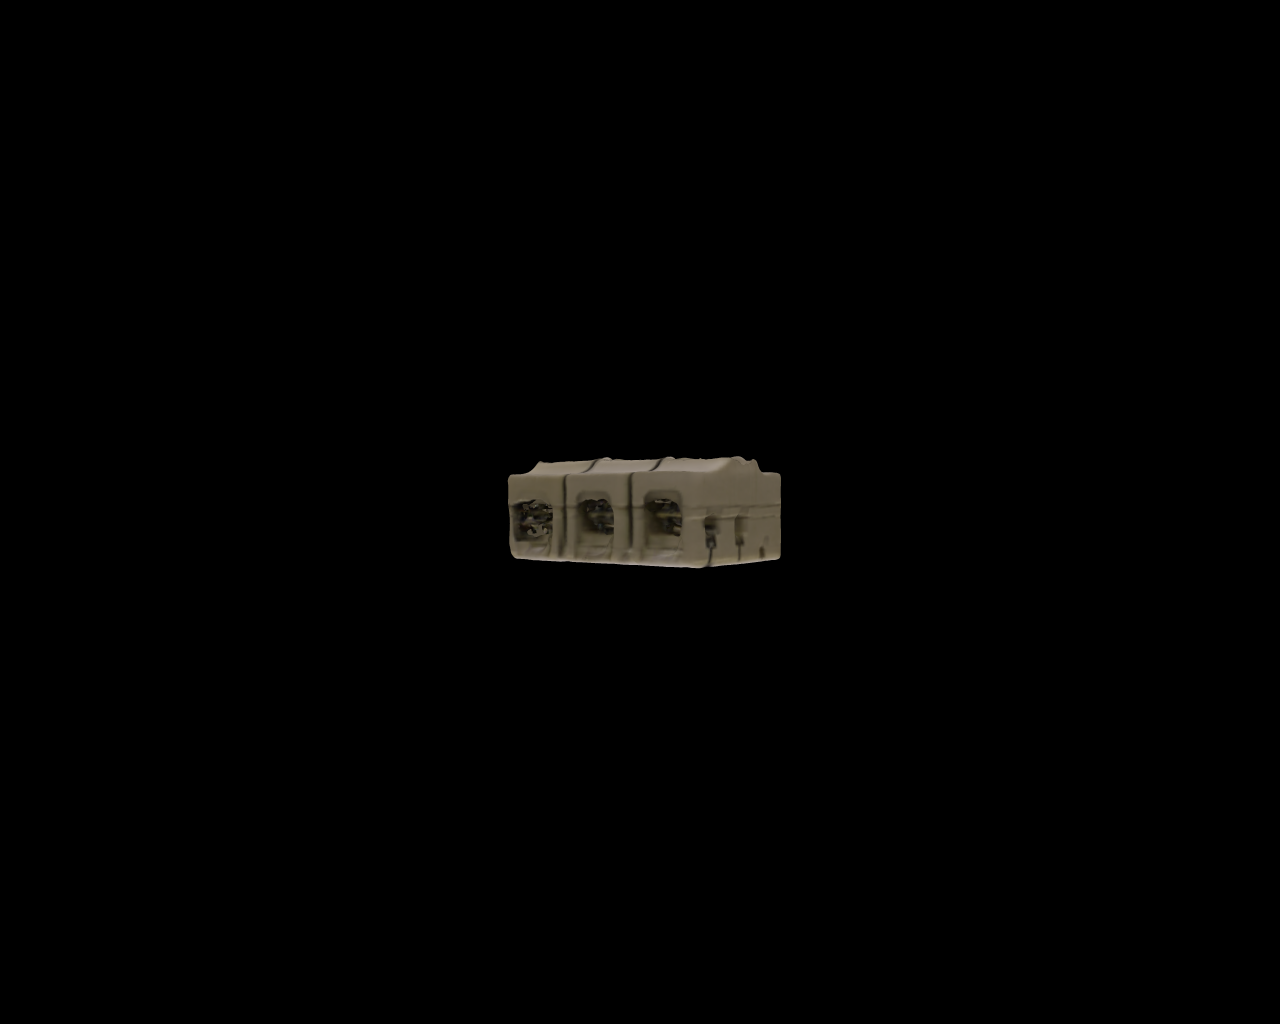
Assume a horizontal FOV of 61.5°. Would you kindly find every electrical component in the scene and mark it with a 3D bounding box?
[{"bbox_3d":[0.001,-0.003,0.650,0.150,0.061,0.089,2,3,40],"label":"electrical component"}]
